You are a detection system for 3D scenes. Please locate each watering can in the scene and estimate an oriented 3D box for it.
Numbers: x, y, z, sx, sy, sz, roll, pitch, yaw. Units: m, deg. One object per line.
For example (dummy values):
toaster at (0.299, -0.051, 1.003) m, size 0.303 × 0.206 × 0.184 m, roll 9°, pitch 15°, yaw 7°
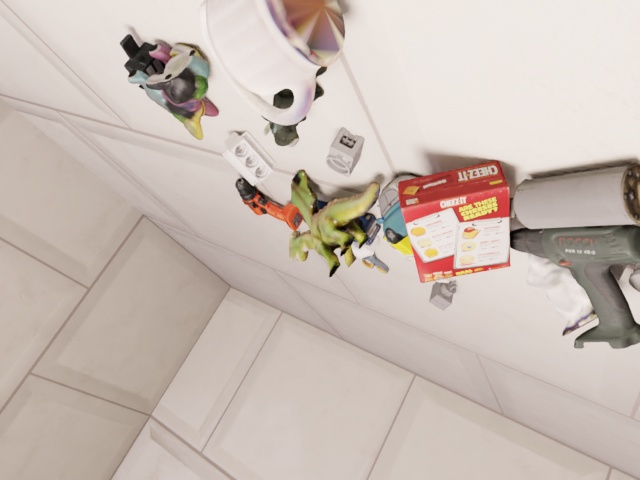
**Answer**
watering can at (-0.098, -0.314, 0.682) m, size 0.223 × 0.106 × 0.343 m, roll -9°, pitch 118°, yaw 47°

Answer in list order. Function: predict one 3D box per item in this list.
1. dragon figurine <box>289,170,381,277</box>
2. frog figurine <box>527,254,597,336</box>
dragon figurine at (0.004, -0.060, 1.201) m, size 0.245 × 0.124 × 0.400 m, roll 46°, pitch 141°, yaw 21°
frog figurine at (0.456, 0.079, 0.957) m, size 0.162 × 0.122 × 0.135 m, roll 62°, pitch -176°, yaw 23°
